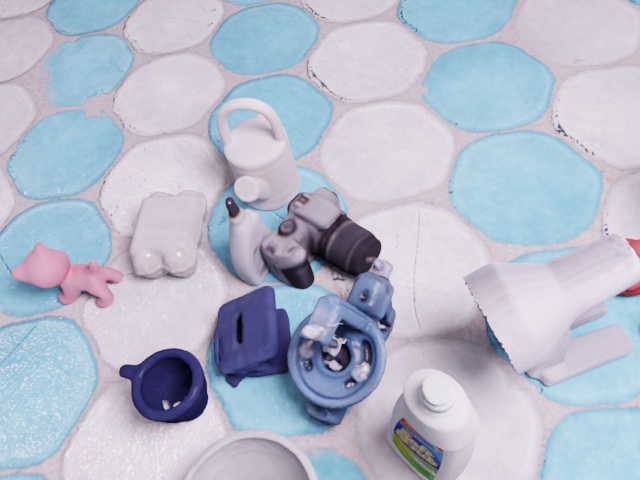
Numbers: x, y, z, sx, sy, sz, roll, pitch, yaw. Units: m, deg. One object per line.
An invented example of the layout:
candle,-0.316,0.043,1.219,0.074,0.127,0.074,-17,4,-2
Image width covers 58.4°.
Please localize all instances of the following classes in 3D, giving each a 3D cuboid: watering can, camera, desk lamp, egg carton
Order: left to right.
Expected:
egg carton,-0.232,-0.011,0.889,0.107,0.069,0.150,-3,58,8
watering can,-0.093,-0.133,0.868,0.101,0.194,0.172,-20,57,-2
camera,0.008,0.003,0.820,0.136,0.101,0.143,31,68,26
desk lamp,0.268,0.082,0.657,0.203,0.214,0.117,-21,57,-4

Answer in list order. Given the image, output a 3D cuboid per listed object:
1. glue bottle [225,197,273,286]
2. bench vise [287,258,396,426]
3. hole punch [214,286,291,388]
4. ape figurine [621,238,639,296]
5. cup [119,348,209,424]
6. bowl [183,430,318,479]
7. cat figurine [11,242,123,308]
glue bottle,-0.102,-0.007,0.802,0.037,0.173,0.078,19,63,21
bench vise,0.022,0.098,0.686,0.121,0.220,0.207,3,59,12
hole punch,-0.095,0.128,0.765,0.101,0.091,0.108,-10,57,4
ape figurine,0.409,0.028,0.740,0.076,0.092,0.078,20,63,21
cup,-0.194,0.195,0.737,0.117,0.095,0.092,11,61,16
bowl,-0.074,0.310,0.656,0.167,0.075,0.167,-4,57,7
cat figurine,-0.378,0.046,0.850,0.127,0.118,0.067,0,58,10
